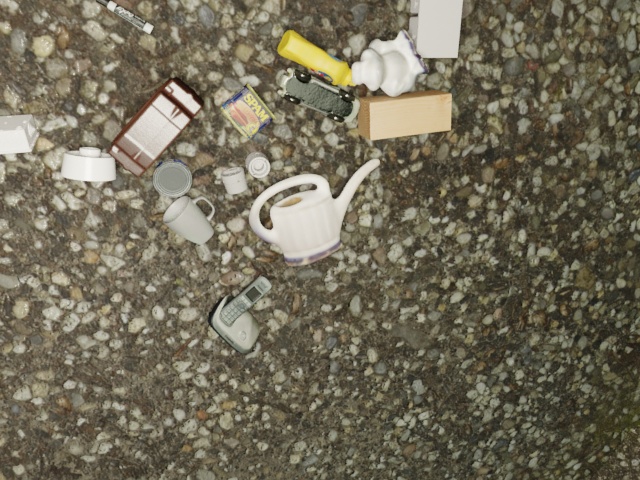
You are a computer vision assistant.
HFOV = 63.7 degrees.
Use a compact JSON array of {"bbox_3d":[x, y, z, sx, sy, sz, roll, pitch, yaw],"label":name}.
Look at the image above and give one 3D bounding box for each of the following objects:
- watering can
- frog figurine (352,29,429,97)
[{"bbox_3d":[0.004,-0.064,1.266,0.348,0.220,0.105,-18,25,-8],"label":"watering can"},{"bbox_3d":[0.145,-0.388,1.177,0.160,0.135,0.124,-29,22,-2],"label":"frog figurine"}]
